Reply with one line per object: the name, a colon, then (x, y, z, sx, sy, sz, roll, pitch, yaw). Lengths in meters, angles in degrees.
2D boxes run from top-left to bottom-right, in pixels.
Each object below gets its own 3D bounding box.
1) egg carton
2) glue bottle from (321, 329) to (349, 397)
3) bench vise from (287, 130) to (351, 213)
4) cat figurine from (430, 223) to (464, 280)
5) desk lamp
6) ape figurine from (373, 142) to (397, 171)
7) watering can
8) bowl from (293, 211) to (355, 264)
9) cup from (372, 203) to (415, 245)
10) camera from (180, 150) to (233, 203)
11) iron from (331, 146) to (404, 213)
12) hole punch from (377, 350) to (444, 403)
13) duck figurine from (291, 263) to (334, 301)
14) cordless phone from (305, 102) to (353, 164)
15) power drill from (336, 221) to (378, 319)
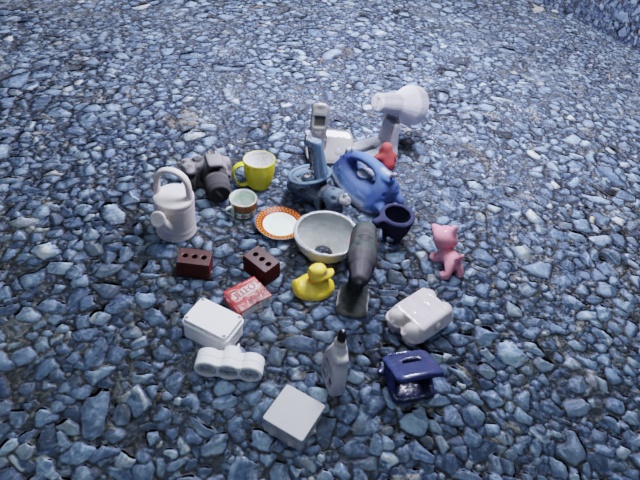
egg carton: (0.227, 0.175, 1.299, 0.151, 0.069, 0.107, -28, 54, -32)
glue bottle: (0.035, 0.233, 1.132, 0.037, 0.173, 0.078, -8, 46, -16)
bench vise: (0.007, -0.176, 1.524, 0.207, 0.220, 0.122, 22, 45, 15)
cat figurine: (0.325, 0.018, 1.445, 0.067, 0.118, 0.127, -10, 46, -18)
desk lamp: (0.218, -0.364, 1.758, 0.204, 0.213, 0.117, -20, 50, -27)
ape figurine: (0.199, -0.255, 1.730, 0.078, 0.092, 0.076, -1, 44, -10)
watering can: (-0.356, -0.089, 1.394, 0.101, 0.194, 0.172, -2, 44, -10)
bowl: (0.013, 0.005, 1.440, 0.167, 0.075, 0.167, 5, 43, -4)
cup: (0.183, -0.031, 1.490, 0.118, 0.095, 0.091, -14, 48, -22)
camera: (-0.301, -0.171, 1.557, 0.143, 0.101, 0.136, -8, 46, -17)
iron: (0.122, -0.189, 1.612, 0.119, 0.141, 0.257, -28, 54, -32)
hole punch: (0.185, 0.268, 1.179, 0.109, 0.091, 0.101, -6, 45, -15)
duck figurine: (-0.014, 0.091, 1.338, 0.105, 0.086, 0.077, -6, 45, -14)
cordless phone: (0.031, -0.319, 1.702, 0.147, 0.185, 0.094, 0, 44, -9)
power drill: (0.086, 0.076, 1.280, 0.075, 0.208, 0.229, 9, 43, 1)
